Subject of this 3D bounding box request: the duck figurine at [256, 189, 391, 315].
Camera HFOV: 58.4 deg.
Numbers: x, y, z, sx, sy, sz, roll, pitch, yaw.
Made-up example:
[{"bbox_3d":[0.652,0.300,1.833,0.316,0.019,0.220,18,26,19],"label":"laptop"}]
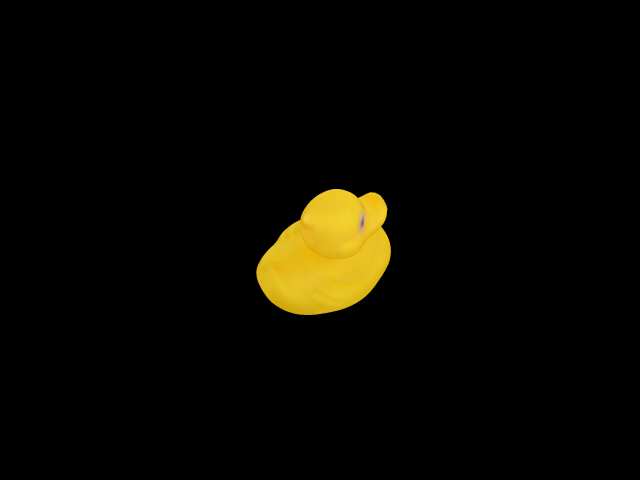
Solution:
[{"bbox_3d":[0.004,0.001,0.400,0.105,0.086,0.077,-25,63,-14],"label":"duck figurine"}]
